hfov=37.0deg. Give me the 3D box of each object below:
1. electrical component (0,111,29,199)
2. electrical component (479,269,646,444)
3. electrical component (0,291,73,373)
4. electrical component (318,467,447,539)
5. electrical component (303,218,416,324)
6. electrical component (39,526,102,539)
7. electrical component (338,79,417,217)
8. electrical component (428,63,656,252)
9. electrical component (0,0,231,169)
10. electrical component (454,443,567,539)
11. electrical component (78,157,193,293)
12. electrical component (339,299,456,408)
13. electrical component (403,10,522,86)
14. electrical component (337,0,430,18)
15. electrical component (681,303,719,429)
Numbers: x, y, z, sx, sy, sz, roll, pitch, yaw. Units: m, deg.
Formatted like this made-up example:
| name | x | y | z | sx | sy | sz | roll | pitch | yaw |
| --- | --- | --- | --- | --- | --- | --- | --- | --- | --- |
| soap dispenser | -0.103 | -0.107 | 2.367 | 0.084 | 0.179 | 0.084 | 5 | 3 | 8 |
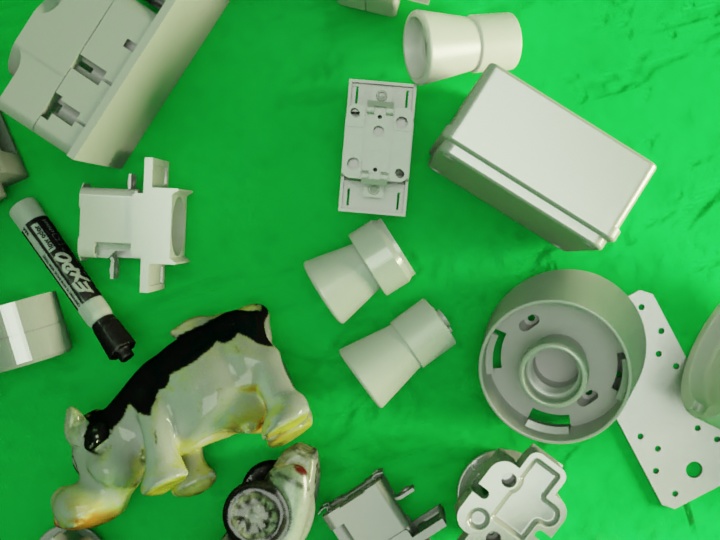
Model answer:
| name | x | y | z | sx | sy | sz | roll | pitch | yaw |
| --- | --- | --- | --- | --- | --- | --- | --- | --- | --- |
| electrical component | -0.259 | -0.060 | 0.605 | 0.089 | 0.150 | 0.061 | -23 | 91 | 2 |
| electrical component | 0.122 | 0.054 | 0.654 | 0.099 | 0.064 | 0.099 | 4 | 105 | 16 |
| electrical component | -0.253 | 0.033 | 0.658 | 0.138 | 0.052 | 0.073 | -16 | 92 | 2 |
| electrical component | 0.011 | 0.162 | 0.665 | 0.081 | 0.042 | 0.063 | -34 | 88 | 2 |
| electrical component | 0.000 | 0.000 | 0.655 | 0.055 | 0.045 | 0.045 | -32 | 92 | 2 |
| electrical component | -0.183 | 0.185 | 0.662 | 0.066 | 0.055 | 0.048 | -44 | 91 | 3 |
| electrical component | 0.010 | -0.074 | 0.642 | 0.042 | 0.064 | 0.081 | 4 | 93 | 2 |
| electrical component | 0.100 | -0.061 | 0.619 | 0.109 | 0.108 | 0.056 | 32 | 90 | -1 |
| electrical component | -0.125 | -0.155 | 0.620 | 0.060 | 0.105 | 0.186 | 34 | 93 | 0 |
| electrical component | 0.089 | 0.141 | 0.654 | 0.058 | 0.057 | 0.078 | 37 | 93 | 0 |
| electrical component | -0.138 | -0.028 | 0.658 | 0.064 | 0.042 | 0.081 | 3 | 92 | 2 |
| electrical component | 0.026 | 0.048 | 0.660 | 0.065 | 0.044 | 0.044 | -36 | 91 | -2 |
| electrical component | 0.064 | -0.135 | 0.645 | 0.065 | 0.044 | 0.044 | -8 | 93 | -17 |
| electrical component | 0.027 | -0.177 | 0.627 | 0.076 | 0.083 | 0.047 | 14 | 93 | 0 |
| electrical component | 0.246 | 0.054 | 0.625 | 0.060 | 0.108 | 0.108 | 31 | 93 | -6 |
